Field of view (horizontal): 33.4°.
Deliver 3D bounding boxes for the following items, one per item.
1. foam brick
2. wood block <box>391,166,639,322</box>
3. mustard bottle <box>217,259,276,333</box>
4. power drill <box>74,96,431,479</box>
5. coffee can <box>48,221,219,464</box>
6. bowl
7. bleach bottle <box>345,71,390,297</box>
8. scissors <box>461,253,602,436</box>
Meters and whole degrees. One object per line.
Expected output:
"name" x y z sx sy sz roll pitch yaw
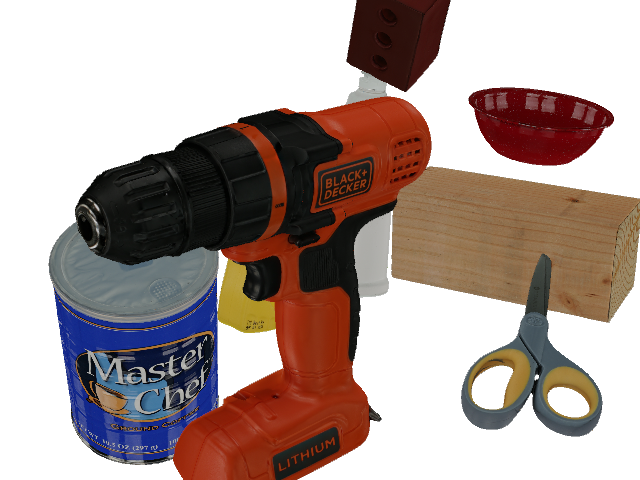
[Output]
"foam brick" 0.056 -0.155 0.753 0.053 0.051 0.078 29 -34 14
"wood block" 0.177 -0.002 0.978 0.206 0.090 0.090 11 24 27
"mustard bottle" -0.042 -0.018 0.955 0.058 0.192 0.096 21 22 32
"power drill" -0.028 0.032 0.501 0.184 0.188 0.057 -18 36 -37
"coffee can" -0.117 0.062 0.695 0.103 0.140 0.103 2 41 -2
"bowl" 0.243 -0.125 1.199 0.162 0.055 0.162 5 23 -2
"bleach bottle" 0.050 -0.068 1.230 0.068 0.251 0.103 -2 23 -20
"scissors" 0.161 0.070 0.726 0.096 0.016 0.201 19 36 24
